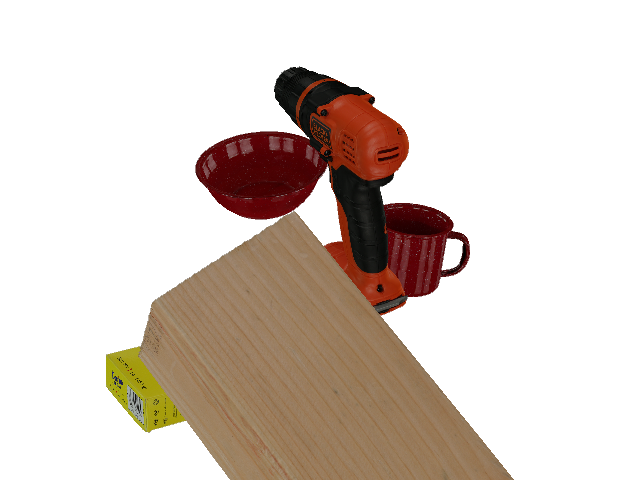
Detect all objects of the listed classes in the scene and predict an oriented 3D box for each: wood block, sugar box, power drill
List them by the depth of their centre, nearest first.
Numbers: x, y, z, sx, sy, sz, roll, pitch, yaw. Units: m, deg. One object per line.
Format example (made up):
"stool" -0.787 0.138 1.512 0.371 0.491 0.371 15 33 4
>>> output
"wood block" 0.008 0.102 0.533 0.090 0.206 0.090 -34 -12 -25
"power drill" 0.015 -0.041 0.889 0.057 0.188 0.185 -17 30 -18
"sugar box" -0.115 0.130 1.066 0.175 0.048 0.093 -15 32 -31

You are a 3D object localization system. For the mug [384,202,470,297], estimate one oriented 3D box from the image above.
"mug" 0.113 0.013 1.223 0.117 0.081 0.093 4 25 -4

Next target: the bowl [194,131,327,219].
"bowl" -0.071 -0.073 1.310 0.162 0.055 0.162 -2 34 1
